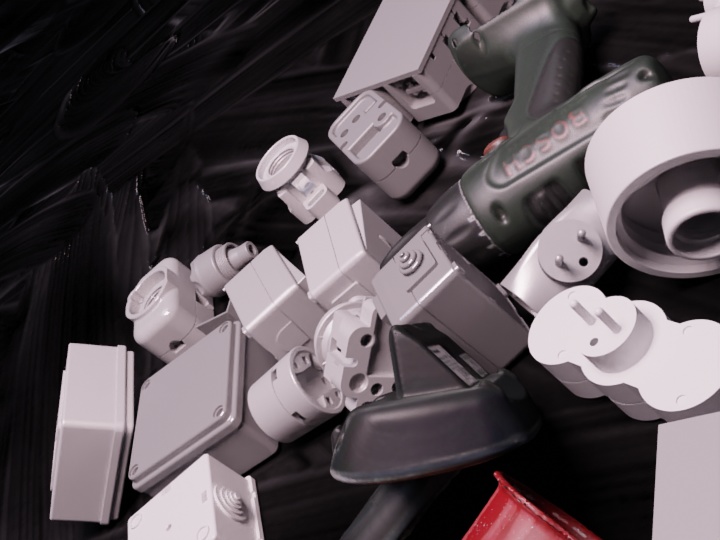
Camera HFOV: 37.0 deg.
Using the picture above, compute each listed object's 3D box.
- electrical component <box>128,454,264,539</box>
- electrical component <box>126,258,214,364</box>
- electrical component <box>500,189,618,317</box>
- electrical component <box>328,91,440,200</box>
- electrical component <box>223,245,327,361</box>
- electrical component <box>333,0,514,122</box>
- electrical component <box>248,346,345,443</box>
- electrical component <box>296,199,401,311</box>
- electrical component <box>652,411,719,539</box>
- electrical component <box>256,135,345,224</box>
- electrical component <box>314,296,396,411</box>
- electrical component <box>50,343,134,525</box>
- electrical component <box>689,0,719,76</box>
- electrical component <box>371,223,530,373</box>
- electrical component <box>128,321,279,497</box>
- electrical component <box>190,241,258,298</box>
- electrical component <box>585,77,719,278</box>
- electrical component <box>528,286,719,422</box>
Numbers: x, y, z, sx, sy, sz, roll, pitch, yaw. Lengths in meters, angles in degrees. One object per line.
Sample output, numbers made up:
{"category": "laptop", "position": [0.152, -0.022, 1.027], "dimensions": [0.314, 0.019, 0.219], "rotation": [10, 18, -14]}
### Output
{"category": "electrical component", "position": [-0.116, 0.188, 0.743], "dimensions": [0.100, 0.048, 0.099], "rotation": [-41, 31, 14]}
{"category": "electrical component", "position": [-0.172, 0.036, 0.978], "dimensions": [0.054, 0.059, 0.095], "rotation": [-39, 32, 17]}
{"category": "electrical component", "position": [0.123, -0.009, 0.633], "dimensions": [0.077, 0.043, 0.079], "rotation": [-49, -12, 1]}
{"category": "electrical component", "position": [0.022, -0.100, 0.876], "dimensions": [0.053, 0.059, 0.095], "rotation": [-47, 30, 5]}
{"category": "electrical component", "position": [-0.059, 0.025, 0.837], "dimensions": [0.061, 0.061, 0.096], "rotation": [-42, 30, 3]}
{"category": "electrical component", "position": [0.065, -0.213, 0.946], "dimensions": [0.105, 0.060, 0.186], "rotation": [-9, 49, 48]}
{"category": "electrical component", "position": [-0.046, 0.089, 0.759], "dimensions": [0.047, 0.055, 0.055], "rotation": [-38, 32, 25]}
{"category": "electrical component", "position": [0.000, 0.000, 0.790], "dimensions": [0.061, 0.062, 0.096], "rotation": [-41, 31, 15]}
{"category": "electrical component", "position": [0.197, 0.099, 0.420], "dimensions": [0.150, 0.062, 0.089], "rotation": [-21, 40, 39]}
{"category": "electrical component", "position": [-0.055, -0.083, 0.961], "dimensions": [0.058, 0.057, 0.078], "rotation": [-45, 30, 7]}
{"category": "electrical component", "position": [0.003, 0.054, 0.725], "dimensions": [0.057, 0.058, 0.078], "rotation": [-147, 64, -62]}
{"category": "electrical component", "position": [-0.222, 0.134, 0.888], "dimensions": [0.108, 0.056, 0.108], "rotation": [-108, 28, -56]}
{"category": "electrical component", "position": [0.242, -0.171, 0.676], "dimensions": [0.074, 0.052, 0.138], "rotation": [-2, 54, 52]}
{"category": "electrical component", "position": [0.050, 0.023, 0.664], "dimensions": [0.061, 0.096, 0.061], "rotation": [-45, 30, 12]}
{"category": "electrical component", "position": [-0.117, 0.111, 0.823], "dimensions": [0.109, 0.056, 0.108], "rotation": [-36, 33, 22]}
{"category": "electrical component", "position": [-0.120, -0.004, 0.971], "dimensions": [0.062, 0.043, 0.043], "rotation": [-30, 35, 26]}
{"category": "electrical component", "position": [0.176, -0.040, 0.565], "dimensions": [0.108, 0.108, 0.060], "rotation": [-29, 41, 31]}
{"category": "electrical component", "position": [0.136, 0.038, 0.557], "dimensions": [0.052, 0.074, 0.138], "rotation": [-55, 30, -9]}
